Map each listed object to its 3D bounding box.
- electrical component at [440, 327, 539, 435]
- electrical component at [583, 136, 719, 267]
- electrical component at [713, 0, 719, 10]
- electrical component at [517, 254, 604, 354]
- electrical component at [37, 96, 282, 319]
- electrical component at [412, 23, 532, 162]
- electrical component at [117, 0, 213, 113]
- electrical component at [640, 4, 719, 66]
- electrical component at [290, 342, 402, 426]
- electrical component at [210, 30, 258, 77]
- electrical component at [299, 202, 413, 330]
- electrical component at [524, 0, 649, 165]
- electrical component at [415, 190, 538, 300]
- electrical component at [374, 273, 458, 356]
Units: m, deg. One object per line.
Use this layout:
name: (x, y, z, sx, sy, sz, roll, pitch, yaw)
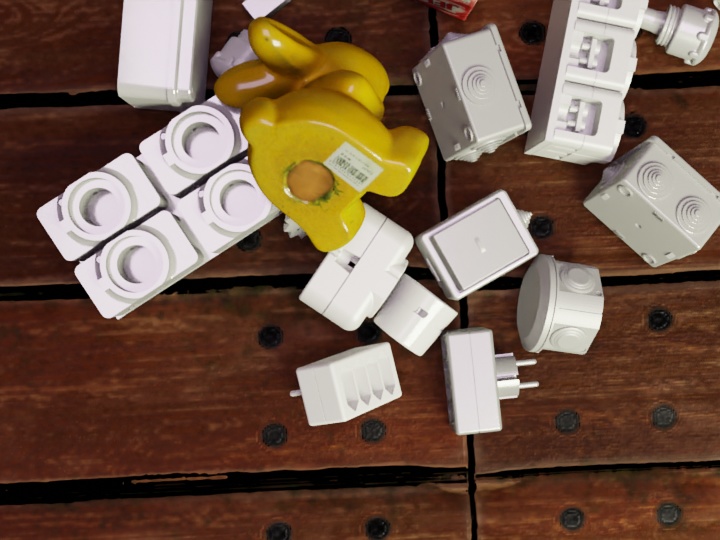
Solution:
electrical component: (0.110, 0.089, 0.893, 0.076, 0.047, 0.083, -6, 90, -2)
electrical component: (0.239, -0.052, 0.874, 0.100, 0.100, 0.048, 42, 76, -1)
electrical component: (0.359, -0.215, 0.889, 0.113, 0.078, 0.057, 44, 85, -1)
electrical component: (0.162, 0.029, 0.880, 0.051, 0.080, 0.080, 8, 89, -7)
electrical component: (-0.153, -0.053, 0.878, 0.186, 0.060, 0.105, -33, 91, -2)
electrical component: (0.087, -0.140, 0.869, 0.048, 0.100, 0.099, -20, 90, -15)
electrical component: (-0.156, -0.187, 0.870, 0.057, 0.078, 0.113, 4, 89, 1)
electrical component: (0.266, -0.202, 0.903, 0.062, 0.048, 0.048, 20, 89, 5)
electrical component: (-0.023, 0.095, 0.880, 0.076, 0.083, 0.047, -13, 91, 36)
electrical component: (-0.090, -0.179, 0.890, 0.048, 0.048, 0.062, 34, 82, -1)
electrical component: (0.000, 0.000, 0.886, 0.059, 0.054, 0.095, 34, 88, -2)
electrical component: (0.186, -0.167, 0.876, 0.062, 0.089, 0.150, 11, 89, -2)
electrical component: (0.101, -0.024, 0.886, 0.096, 0.061, 0.061, -30, 91, -2)
electrical component: (0.045, 0.038, 0.888, 0.055, 0.055, 0.047, 37, 92, -1)
